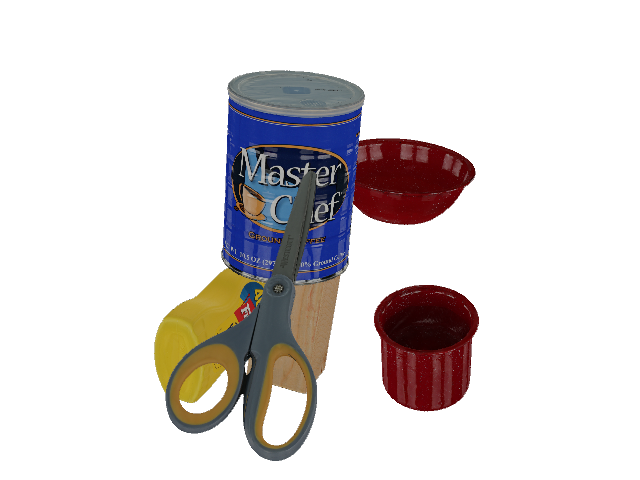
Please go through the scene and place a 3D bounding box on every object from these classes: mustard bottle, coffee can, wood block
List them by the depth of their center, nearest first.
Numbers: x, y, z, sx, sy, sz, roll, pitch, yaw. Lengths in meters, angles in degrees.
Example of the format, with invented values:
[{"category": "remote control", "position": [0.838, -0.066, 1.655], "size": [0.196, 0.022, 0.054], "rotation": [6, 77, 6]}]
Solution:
[{"category": "coffee can", "position": [-0.023, -0.050, 0.823], "size": [0.103, 0.140, 0.103], "rotation": [4, 23, -2]}, {"category": "mustard bottle", "position": [-0.097, 0.081, 1.102], "size": [0.058, 0.096, 0.191], "rotation": [12, 28, 23]}, {"category": "wood block", "position": [-0.033, 0.086, 1.437], "size": [0.090, 0.206, 0.090], "rotation": [14, 20, 13]}]

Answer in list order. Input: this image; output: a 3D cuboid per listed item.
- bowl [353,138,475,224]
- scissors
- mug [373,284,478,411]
[{"category": "bowl", "position": [0.088, -0.061, 1.190], "size": [0.162, 0.055, 0.162], "rotation": [3, 26, -2]}, {"category": "scissors", "position": [-0.044, 0.040, 0.646], "size": [0.096, 0.202, 0.016], "rotation": [-5, -36, 1]}, {"category": "mug", "position": [0.098, 0.093, 0.982], "size": [0.093, 0.081, 0.117], "rotation": [2, 38, 8]}]
